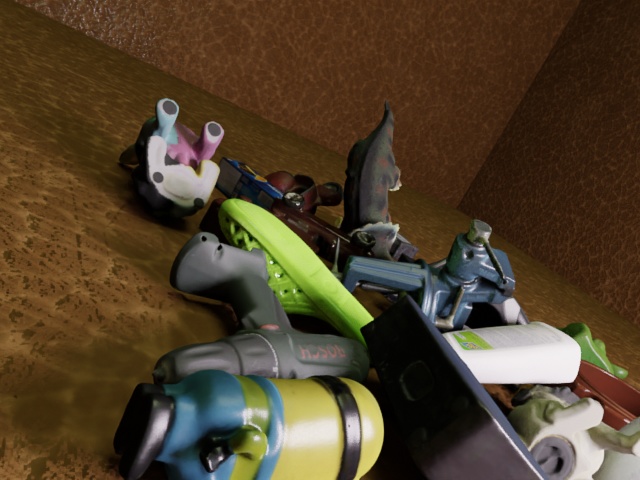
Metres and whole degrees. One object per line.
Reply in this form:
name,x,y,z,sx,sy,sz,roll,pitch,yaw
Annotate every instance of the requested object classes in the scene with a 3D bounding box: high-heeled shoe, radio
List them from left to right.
radio,0.118,0.153,0.504,0.131,0.073,0.230,49,5,-20
high-heeled shoe,0.216,0.120,0.834,0.145,0.086,0.249,-28,59,-24

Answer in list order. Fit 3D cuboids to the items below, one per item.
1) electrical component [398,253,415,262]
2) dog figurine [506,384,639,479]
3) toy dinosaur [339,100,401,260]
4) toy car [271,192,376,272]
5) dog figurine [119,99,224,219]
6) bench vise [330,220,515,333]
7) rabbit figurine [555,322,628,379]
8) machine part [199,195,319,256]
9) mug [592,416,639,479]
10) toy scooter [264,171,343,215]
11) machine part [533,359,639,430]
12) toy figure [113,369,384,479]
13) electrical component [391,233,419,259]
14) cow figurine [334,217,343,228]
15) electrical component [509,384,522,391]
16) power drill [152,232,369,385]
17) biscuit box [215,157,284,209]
electrical component,0.202,0.082,1.042,0.115,0.058,0.134,25,14,-20
dog figurine,0.246,0.214,0.613,0.172,0.121,0.190,29,-1,-10
toy dinosaur,0.093,-0.095,0.985,0.131,0.404,0.192,2,-7,2
toy car,-0.002,-0.003,0.879,0.202,0.089,0.053,31,34,14
dog figurine,-0.239,-0.112,0.814,0.108,0.191,0.219,16,-16,-32
bench vise,0.132,0.058,0.740,0.241,0.223,0.129,11,48,-4
rabbit figurine,0.461,0.208,0.953,0.159,0.121,0.170,37,17,5
machine part,-0.087,-0.004,0.797,0.179,0.056,0.179,27,15,-8
mug,0.371,0.259,0.625,0.109,0.107,0.081,8,26,-50
toy scooter,-0.053,-0.081,1.067,0.184,0.075,0.135,10,35,21
machine part,0.424,0.259,0.776,0.201,0.087,0.201,32,14,7
toy figure,-0.035,0.127,0.353,0.180,0.089,0.082,23,21,-32
electrical component,0.169,0.004,1.279,0.074,0.047,0.119,17,19,-40
cow figurine,0.103,-0.011,1.176,0.098,0.068,0.167,28,13,-27
electrical component,0.263,0.188,0.817,0.102,0.045,0.078,29,-15,-9
power drill,-0.071,0.074,0.500,0.232,0.086,0.208,18,13,-41
biscuit box,-0.122,-0.085,1.008,0.062,0.059,0.203,12,21,-49
